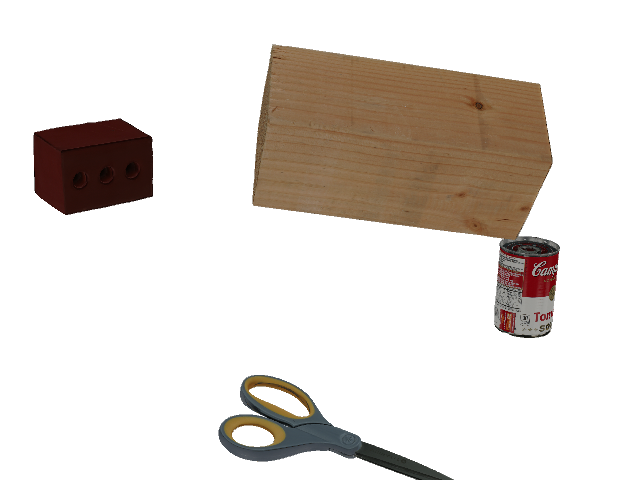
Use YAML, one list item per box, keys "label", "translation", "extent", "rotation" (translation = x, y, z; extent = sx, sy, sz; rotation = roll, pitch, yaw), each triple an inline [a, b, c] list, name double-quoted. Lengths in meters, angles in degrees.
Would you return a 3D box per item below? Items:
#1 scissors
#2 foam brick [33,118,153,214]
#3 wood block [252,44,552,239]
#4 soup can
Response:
- label: "scissors"
  translation: [0.004, 0.168, 0.840]
  extent: [0.202, 0.016, 0.096]
  rotation: [29, 42, 30]
- label: "foam brick"
  translation: [-0.177, -0.059, 0.829]
  extent: [0.078, 0.053, 0.051]
  rotation: [-15, 32, -34]
- label: "wood block"
  translation: [0.057, -0.073, 0.805]
  extent: [0.206, 0.091, 0.090]
  rotation: [7, -41, -6]
- label: "soup can"
  translation: [0.237, 0.053, 1.231]
  extent: [0.068, 0.102, 0.068]
  rotation: [1, 17, -1]
